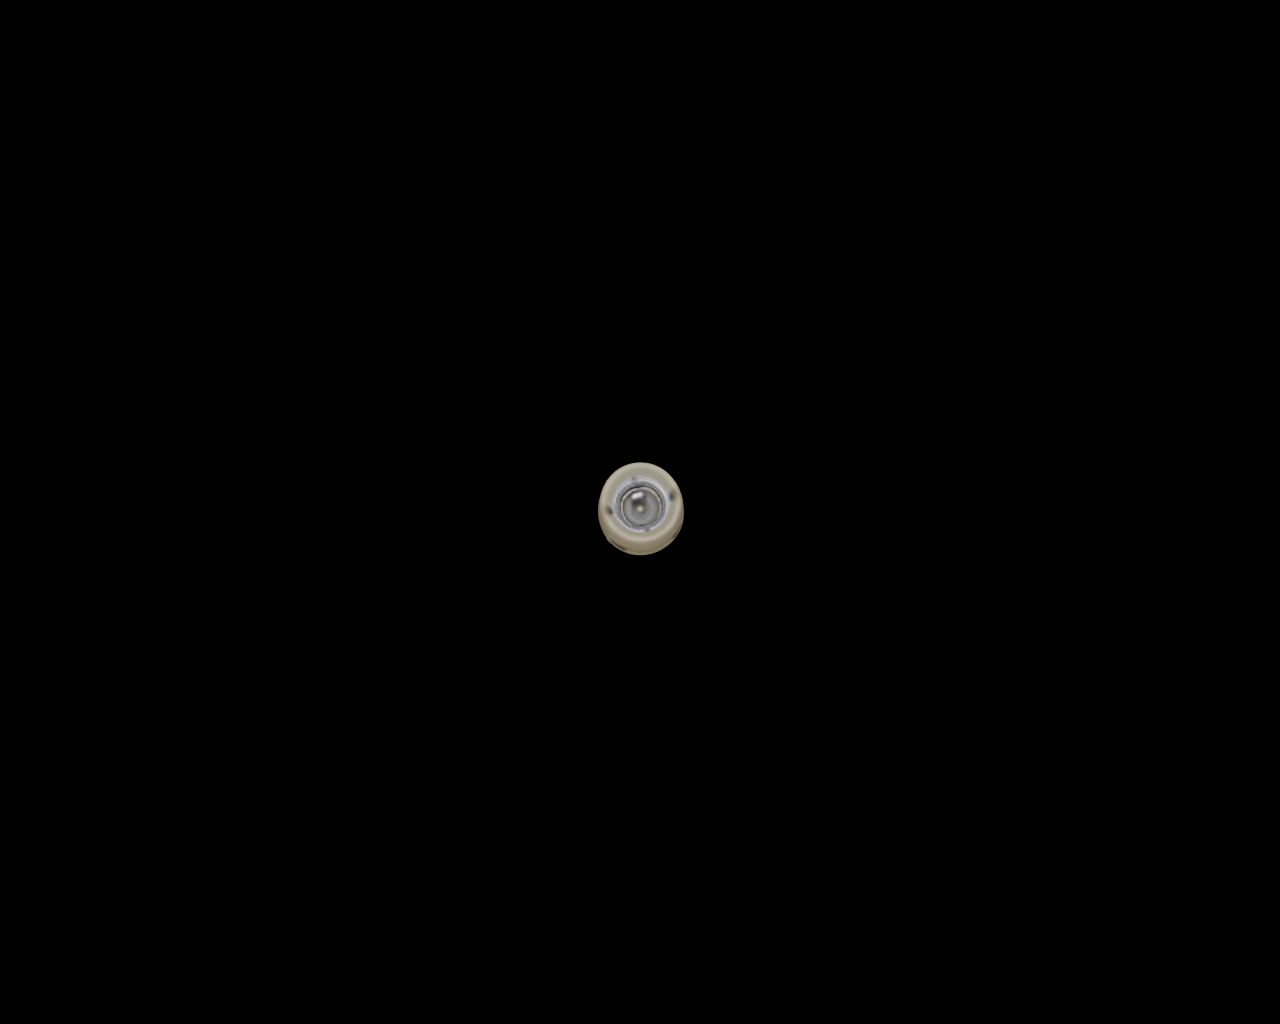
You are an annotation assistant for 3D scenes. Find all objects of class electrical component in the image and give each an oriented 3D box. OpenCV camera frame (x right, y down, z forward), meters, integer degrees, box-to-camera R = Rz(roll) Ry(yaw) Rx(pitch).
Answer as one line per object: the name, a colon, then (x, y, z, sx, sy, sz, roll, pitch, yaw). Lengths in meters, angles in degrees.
electrical component: (0.001, -0.003, 0.650, 0.055, 0.055, 0.047, 0, -9, 0)
